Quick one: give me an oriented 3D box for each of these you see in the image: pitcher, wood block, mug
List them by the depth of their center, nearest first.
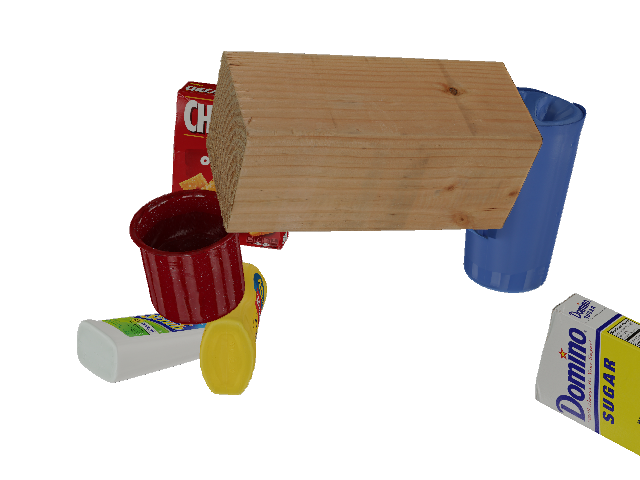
[{"bbox_3d":[0.033,-0.068,0.740,0.205,0.091,0.090,-1,-43,-17],"label":"wood block"},{"bbox_3d":[-0.111,0.009,0.902,0.093,0.081,0.117,-15,38,-14],"label":"mug"},{"bbox_3d":[0.237,-0.058,1.326,0.149,0.243,0.145,3,27,0],"label":"pitcher"}]

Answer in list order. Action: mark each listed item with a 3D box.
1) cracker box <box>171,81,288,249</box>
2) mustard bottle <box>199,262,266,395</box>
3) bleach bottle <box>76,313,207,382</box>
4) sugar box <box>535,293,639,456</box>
[{"bbox_3d":[-0.121,-0.102,1.492,0.164,0.214,0.072,8,22,6],"label":"cracker box"},{"bbox_3d":[-0.092,0.079,1.174,0.058,0.096,0.191,2,28,2],"label":"mustard bottle"},{"bbox_3d":[-0.200,0.131,1.465,0.250,0.068,0.103,-9,23,-42],"label":"bleach bottle"},{"bbox_3d":[0.256,0.120,0.832,0.176,0.093,0.048,25,34,32],"label":"sugar box"}]
